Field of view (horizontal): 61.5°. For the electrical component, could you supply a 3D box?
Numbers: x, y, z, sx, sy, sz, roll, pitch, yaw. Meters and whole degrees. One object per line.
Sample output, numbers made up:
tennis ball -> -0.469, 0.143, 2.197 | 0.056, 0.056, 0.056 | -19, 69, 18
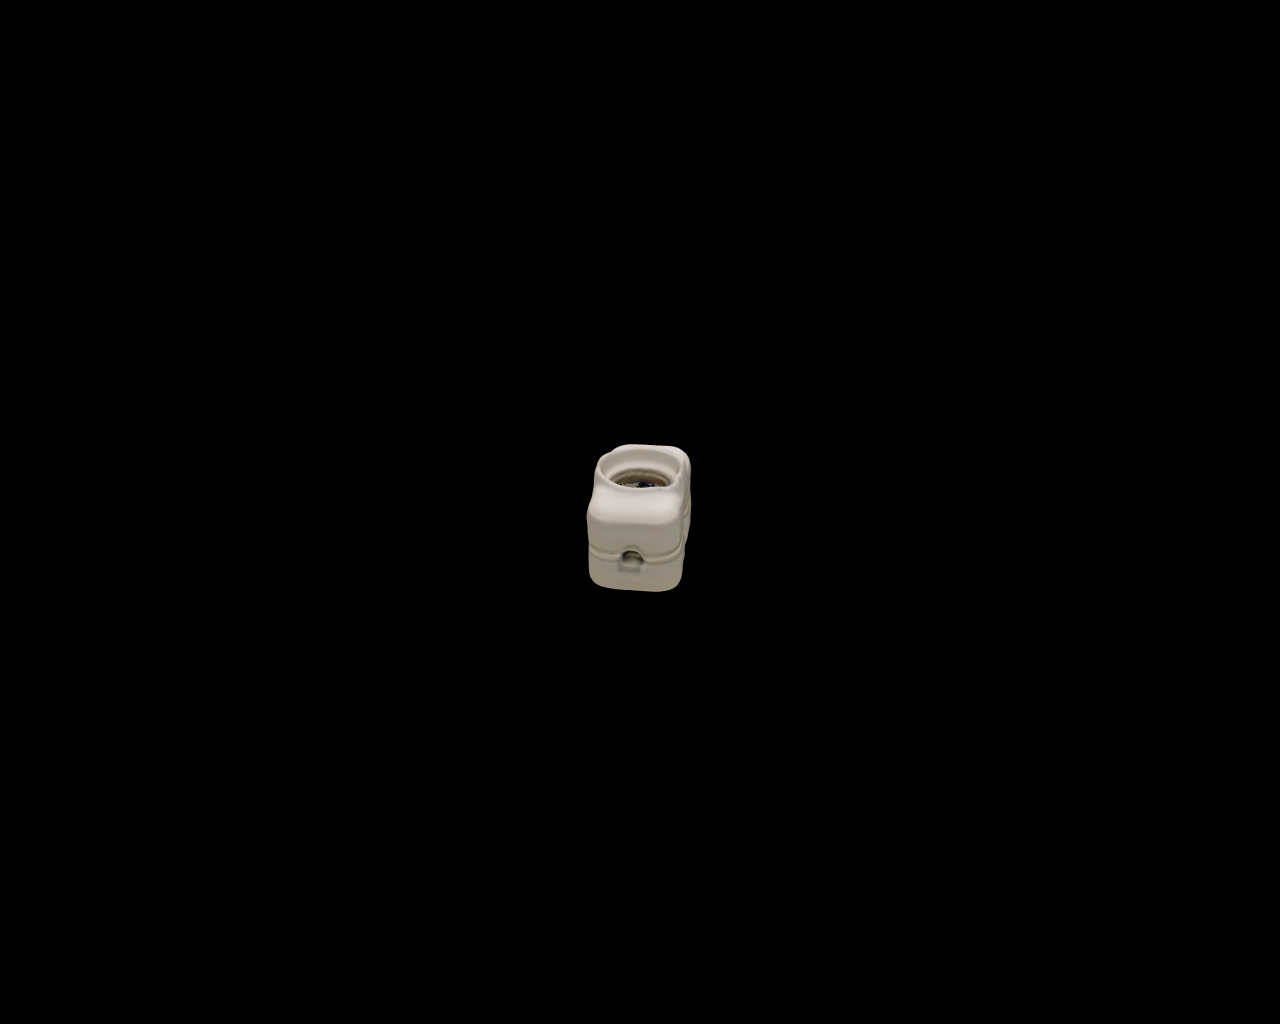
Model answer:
electrical component -> 0.001, -0.003, 0.650 | 0.054, 0.059, 0.095 | 4, 30, 7
